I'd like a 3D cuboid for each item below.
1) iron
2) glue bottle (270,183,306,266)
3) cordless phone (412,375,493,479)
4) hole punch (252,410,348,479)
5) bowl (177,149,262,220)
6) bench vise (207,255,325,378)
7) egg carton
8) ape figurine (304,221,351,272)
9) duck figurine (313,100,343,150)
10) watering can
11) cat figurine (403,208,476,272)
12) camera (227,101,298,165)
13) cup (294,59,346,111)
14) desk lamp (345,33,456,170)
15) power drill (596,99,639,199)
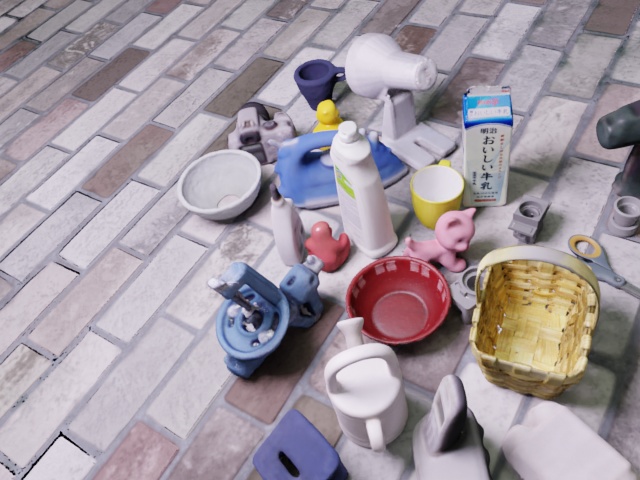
[{"bbox_3d":[0.032,-0.154,1.067,0.258,0.142,0.118,-11,50,4],"label":"iron"},{"bbox_3d":[-0.059,-0.034,0.969,0.037,0.173,0.078,1,52,13],"label":"glue bottle"},{"bbox_3d":[0.158,0.253,0.679,0.094,0.185,0.147,-11,50,4],"label":"cordless phone"},{"bbox_3d":[-0.029,0.296,0.748,0.101,0.091,0.108,-39,54,-18],"label":"hole punch"},{"bbox_3d":[-0.186,-0.095,1.111,0.167,0.075,0.167,-6,50,8],"label":"bowl"},{"bbox_3d":[-0.087,0.080,0.852,0.121,0.220,0.208,15,56,24],"label":"bench vise"},{"bbox_3d":[0.304,0.277,0.703,0.107,0.069,0.150,-36,53,-16],"label":"egg carton"},{"bbox_3d":[0.009,0.003,0.976,0.077,0.092,0.076,6,53,17],"label":"ape figurine"},{"bbox_3d":[0.018,-0.242,1.178,0.077,0.086,0.104,-5,51,9],"label":"duck figurine"},{"bbox_3d":[0.055,0.184,0.752,0.101,0.194,0.172,-31,51,-12],"label":"watering can"},{"bbox_3d":[0.196,-0.002,0.922,0.128,0.118,0.067,-15,50,1],"label":"cat figurine"},{"bbox_3d":[-0.123,-0.238,1.196,0.143,0.101,0.136,-12,50,3],"label":"camera"},{"bbox_3d":[0.008,-0.334,1.249,0.117,0.095,0.091,-6,50,8],"label":"cup"},{"bbox_3d":[0.155,-0.272,1.088,0.118,0.214,0.202,-38,54,-18],"label":"desk lamp"},{"bbox_3d":[0.553,-0.159,0.911,0.229,0.209,0.075,-10,50,4],"label":"power drill"}]
